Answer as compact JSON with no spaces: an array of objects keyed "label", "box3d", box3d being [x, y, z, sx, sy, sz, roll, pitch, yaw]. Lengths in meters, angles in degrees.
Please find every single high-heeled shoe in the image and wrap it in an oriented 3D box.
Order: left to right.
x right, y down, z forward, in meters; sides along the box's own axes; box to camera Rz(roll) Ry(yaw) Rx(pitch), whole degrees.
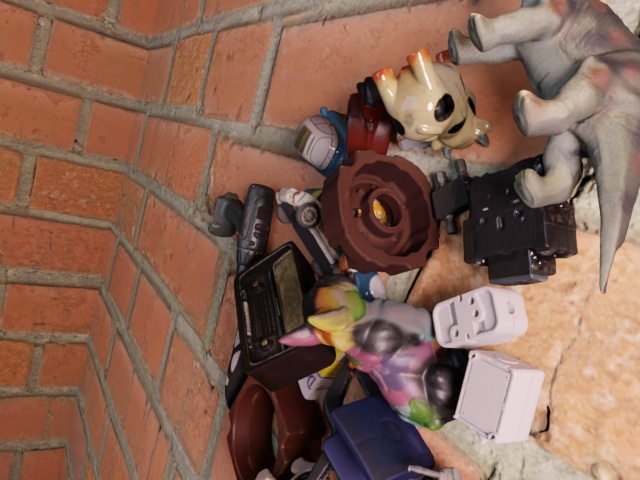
[{"label":"high-heeled shoe","box3d":[-0.154,0.217,1.103,0.248,0.086,0.145,-61,35,19]}]

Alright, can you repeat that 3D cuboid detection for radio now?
[{"label":"radio","box3d":[-0.063,0.119,0.864,0.131,0.073,0.230,-30,38,10]}]

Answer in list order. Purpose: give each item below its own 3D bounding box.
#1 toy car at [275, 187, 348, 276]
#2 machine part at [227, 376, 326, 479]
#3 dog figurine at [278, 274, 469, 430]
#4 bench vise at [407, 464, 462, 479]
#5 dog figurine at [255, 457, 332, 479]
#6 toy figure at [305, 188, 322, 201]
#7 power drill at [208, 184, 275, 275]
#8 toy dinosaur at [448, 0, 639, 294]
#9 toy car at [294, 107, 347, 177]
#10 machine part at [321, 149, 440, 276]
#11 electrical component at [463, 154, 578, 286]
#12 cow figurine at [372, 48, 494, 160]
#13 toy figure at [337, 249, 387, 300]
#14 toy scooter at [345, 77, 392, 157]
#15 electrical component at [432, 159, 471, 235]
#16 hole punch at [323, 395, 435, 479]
[{"label":"toy car","box3d":[-0.002,-0.003,0.841,0.056,0.201,0.074,-43,29,-20]},{"label":"machine part","box3d":[-0.081,0.342,0.947,0.201,0.087,0.202,-61,35,26]},{"label":"dog figurine","box3d":[0.065,0.136,0.655,0.108,0.219,0.191,-42,47,49]},{"label":"bench vise","box3d":[0.117,0.380,0.598,0.240,0.129,0.224,-38,52,37]},{"label":"dog figurine","box3d":[-0.009,0.434,0.789,0.172,0.121,0.190,-23,105,40]},{"label":"toy figure","box3d":[0.008,-0.050,0.911,0.180,0.089,0.082,11,96,55]},{"label":"power drill","box3d":[-0.182,-0.019,1.209,0.207,0.086,0.232,25,101,61]},{"label":"toy dinosaur","box3d":[0.256,-0.163,0.524,0.131,0.192,0.405,59,-169,-77]},{"label":"toy car","box3d":[0.007,-0.163,0.934,0.109,0.103,0.162,-63,34,27]},{"label":"machine part","box3d":[0.082,-0.035,0.725,0.056,0.179,0.179,-30,57,54]},{"label":"electrical component","box3d":[0.221,-0.016,0.603,0.115,0.058,0.134,-21,63,56]},{"label":"cow figurine","box3d":[0.147,-0.159,0.652,0.086,0.195,0.127,-15,96,32]},{"label":"toy figure","box3d":[0.060,0.048,0.797,0.058,0.064,0.154,-17,93,11]},{"label":"toy scooter","box3d":[0.075,-0.172,0.814,0.184,0.075,0.135,-71,-12,-76]},{"label":"electrical component","box3d":[0.179,-0.056,0.710,0.063,0.021,0.094,-31,56,49]},{"label":"hole punch","box3d":[0.074,0.256,0.673,0.142,0.116,0.092,51,152,39]}]
